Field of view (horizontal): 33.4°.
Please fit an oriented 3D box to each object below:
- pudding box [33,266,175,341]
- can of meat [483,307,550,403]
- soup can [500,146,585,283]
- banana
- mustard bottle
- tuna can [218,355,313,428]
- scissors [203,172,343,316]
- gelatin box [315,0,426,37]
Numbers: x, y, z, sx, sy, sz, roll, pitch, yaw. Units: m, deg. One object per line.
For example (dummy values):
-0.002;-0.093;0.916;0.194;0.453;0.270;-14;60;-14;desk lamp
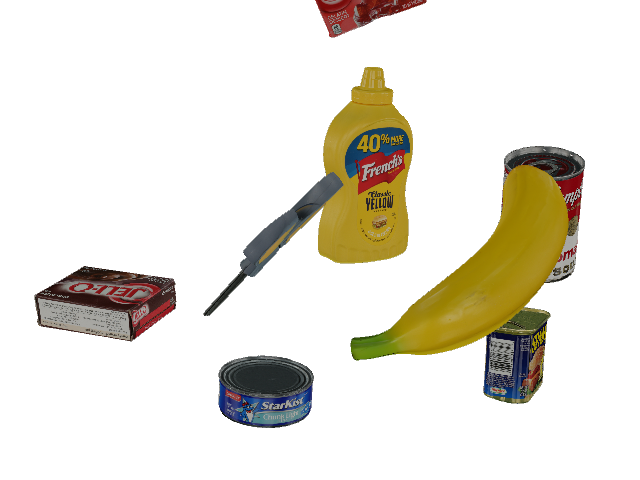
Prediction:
-0.216;0.062;1.078;0.114;0.039;0.089;5;19;21;pudding box
0.216;0.126;1.181;0.058;0.084;0.102;7;12;23;can of meat
0.191;-0.022;0.929;0.068;0.102;0.068;-2;27;1;soup can
0.094;0.006;0.572;0.070;0.037;0.197;14;36;33;banana
0.048;-0.076;1.066;0.096;0.192;0.058;-7;19;-30;mustard bottle
-0.050;0.136;0.961;0.086;0.034;0.086;3;17;-1;tuna can
-0.055;0.020;0.802;0.202;0.016;0.096;-44;-3;33;scissors
0.036;-0.220;0.893;0.089;0.073;0.030;-18;28;13;gelatin box
